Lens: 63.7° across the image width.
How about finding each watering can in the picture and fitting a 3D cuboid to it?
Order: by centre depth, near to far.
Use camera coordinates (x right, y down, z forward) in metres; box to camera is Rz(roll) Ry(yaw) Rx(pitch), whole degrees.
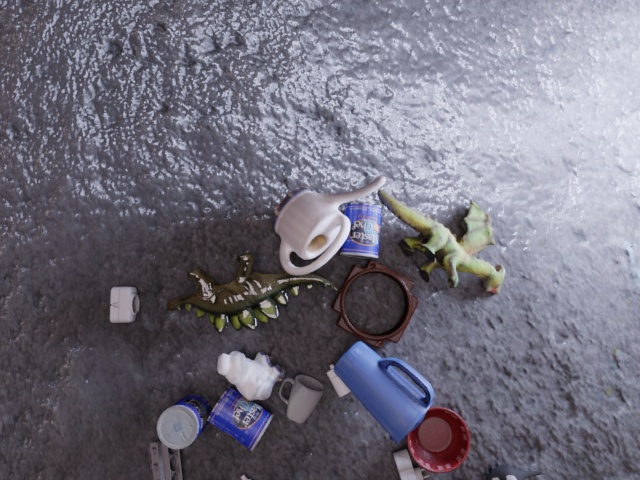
[{"bbox_3d":[0.004,-0.068,1.358,0.348,0.102,0.227,-50,53,-1],"label":"watering can"}]

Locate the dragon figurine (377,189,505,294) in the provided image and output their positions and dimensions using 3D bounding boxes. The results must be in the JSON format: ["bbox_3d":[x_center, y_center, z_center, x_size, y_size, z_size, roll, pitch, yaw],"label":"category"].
[{"bbox_3d":[0.355,-0.017,1.402,0.245,0.120,0.412,-30,84,-19],"label":"dragon figurine"}]

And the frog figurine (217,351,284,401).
[{"bbox_3d":[-0.194,0.349,1.320,0.121,0.159,0.140,-58,48,24],"label":"frog figurine"}]
